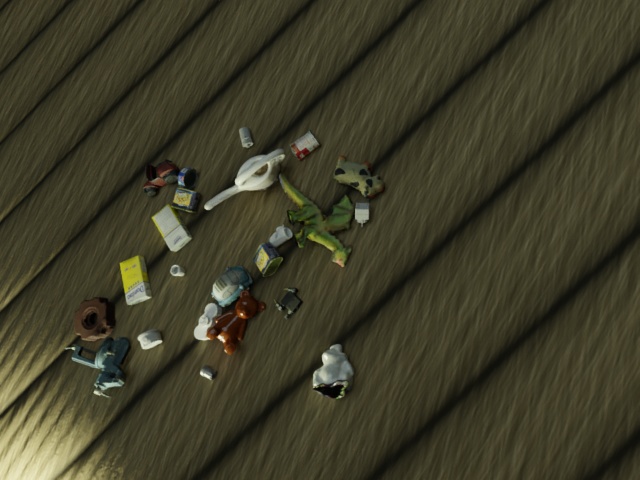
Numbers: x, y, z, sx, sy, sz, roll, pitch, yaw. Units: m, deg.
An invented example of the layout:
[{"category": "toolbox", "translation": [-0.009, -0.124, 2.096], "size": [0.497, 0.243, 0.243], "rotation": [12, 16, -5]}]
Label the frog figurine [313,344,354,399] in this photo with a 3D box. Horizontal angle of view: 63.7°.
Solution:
[{"category": "frog figurine", "translation": [0.043, 0.430, 1.687], "size": [0.136, 0.121, 0.163], "rotation": [-26, 33, 20]}]

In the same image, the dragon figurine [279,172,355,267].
[{"category": "dragon figurine", "translation": [0.006, -0.093, 1.855], "size": [0.243, 0.120, 0.416], "rotation": [-14, 72, -3]}]

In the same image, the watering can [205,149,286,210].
[{"category": "watering can", "translation": [-0.262, -0.223, 1.904], "size": [0.346, 0.224, 0.104], "rotation": [-36, 86, 6]}]
